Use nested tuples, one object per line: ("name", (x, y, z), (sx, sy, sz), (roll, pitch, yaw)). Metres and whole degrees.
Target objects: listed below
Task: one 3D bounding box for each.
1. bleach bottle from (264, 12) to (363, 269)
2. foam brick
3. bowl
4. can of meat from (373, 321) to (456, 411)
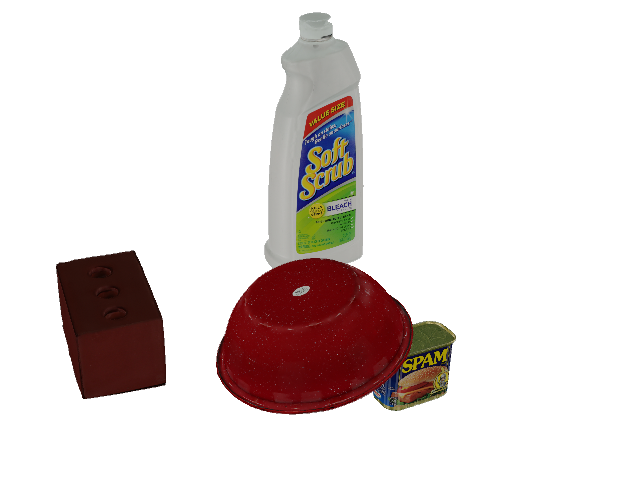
("bleach bottle", (-0.009, -0.094, 1.039), (0.102, 0.251, 0.068), (-13, 30, -20))
("foam brick", (-0.131, 0.051, 0.662), (0.053, 0.051, 0.078), (-10, 35, -19))
("bowl", (-0.010, 0.062, 0.844), (0.162, 0.055, 0.162), (-9, 33, 6))
("can of meat", (0.115, 0.157, 1.335), (0.101, 0.084, 0.058), (-12, 29, -28))
